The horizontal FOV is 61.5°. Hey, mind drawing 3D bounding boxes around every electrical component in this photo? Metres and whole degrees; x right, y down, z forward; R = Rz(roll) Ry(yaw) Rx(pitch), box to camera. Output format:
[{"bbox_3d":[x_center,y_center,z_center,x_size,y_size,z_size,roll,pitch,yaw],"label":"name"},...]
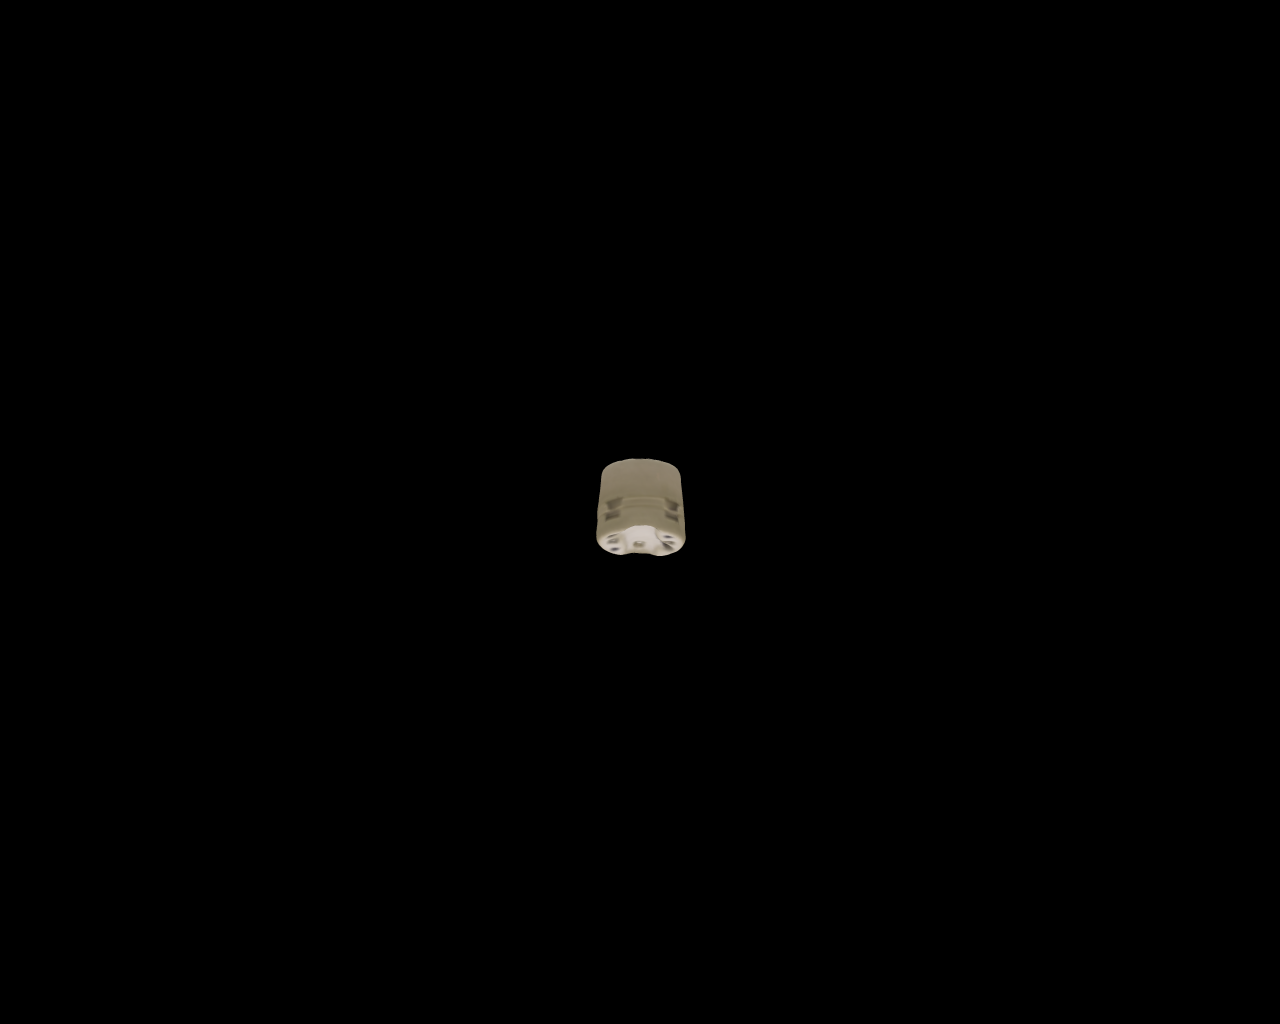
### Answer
[{"bbox_3d":[0.001,-0.003,0.650,0.055,0.047,0.055,0,-20,0],"label":"electrical component"}]
